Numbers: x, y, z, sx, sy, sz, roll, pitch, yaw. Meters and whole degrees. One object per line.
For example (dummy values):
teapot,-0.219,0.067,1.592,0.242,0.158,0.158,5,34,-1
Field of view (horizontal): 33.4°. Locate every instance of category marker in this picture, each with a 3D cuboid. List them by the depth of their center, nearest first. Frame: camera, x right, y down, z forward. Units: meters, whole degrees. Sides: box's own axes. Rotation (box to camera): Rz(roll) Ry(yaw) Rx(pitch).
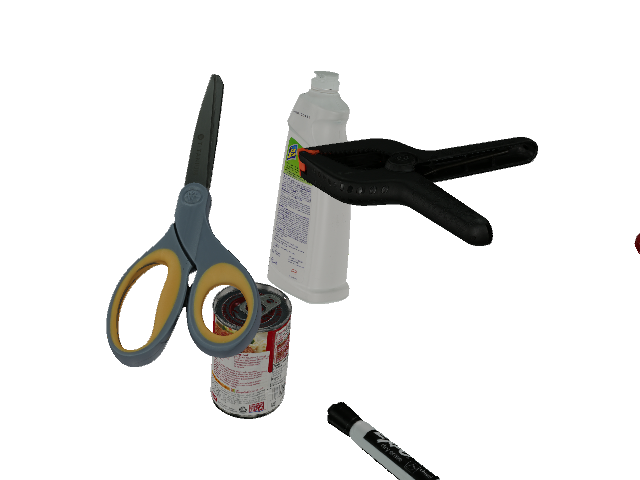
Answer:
marker,0.047,0.150,0.752,0.020,0.020,0.121,0,25,-45

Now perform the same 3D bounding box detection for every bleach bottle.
bleach bottle,-0.003,-0.062,1.201,0.067,0.251,0.103,-8,23,-40

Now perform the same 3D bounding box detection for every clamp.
clamp,0.082,-0.061,0.943,0.210,0.036,0.164,13,35,28

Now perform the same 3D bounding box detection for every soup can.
soup can,-0.062,0.097,0.936,0.068,0.102,0.068,4,34,-3

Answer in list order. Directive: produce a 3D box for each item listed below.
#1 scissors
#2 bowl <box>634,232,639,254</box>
scissors,-0.059,-0.012,0.629,0.096,0.201,0.016,15,-27,16
bowl,0.408,0.029,1.106,0.162,0.055,0.162,-3,22,1
